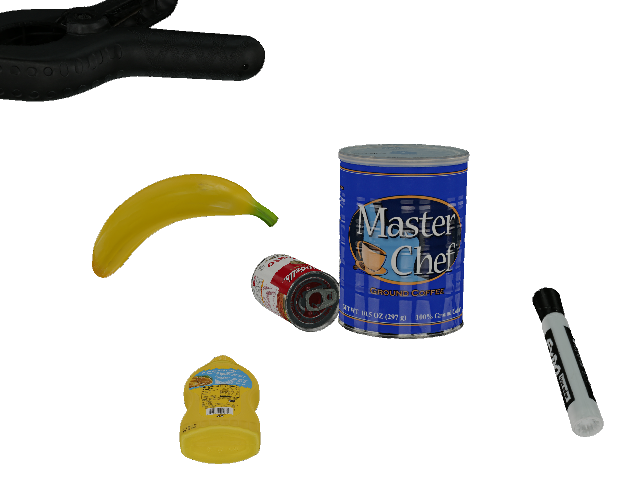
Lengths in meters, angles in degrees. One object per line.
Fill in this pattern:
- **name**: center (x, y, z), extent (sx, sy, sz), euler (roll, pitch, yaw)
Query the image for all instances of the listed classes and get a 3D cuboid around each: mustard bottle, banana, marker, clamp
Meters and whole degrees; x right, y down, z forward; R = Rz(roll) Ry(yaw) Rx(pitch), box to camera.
- **mustard bottle**: center (-0.125, 0.201, 1.344), extent (0.096, 0.058, 0.191), euler (-2, 26, -3)
- **banana**: center (-0.135, -0.017, 0.923), extent (0.198, 0.069, 0.037), euler (-15, 15, 29)
- **marker**: center (0.156, 0.073, 0.681), extent (0.020, 0.020, 0.121), euler (0, 39, -4)
- **clamp**: center (-0.129, -0.114, 0.598), extent (0.171, 0.039, 0.120), euler (-8, 30, -23)

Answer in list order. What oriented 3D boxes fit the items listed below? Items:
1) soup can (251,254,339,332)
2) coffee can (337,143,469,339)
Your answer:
- **soup can**: center (-0.028, 0.057, 1.194), extent (0.068, 0.068, 0.102), euler (0, 11, -26)
- **coffee can**: center (0.065, -0.003, 0.853), extent (0.103, 0.140, 0.103), euler (0, 11, 0)
